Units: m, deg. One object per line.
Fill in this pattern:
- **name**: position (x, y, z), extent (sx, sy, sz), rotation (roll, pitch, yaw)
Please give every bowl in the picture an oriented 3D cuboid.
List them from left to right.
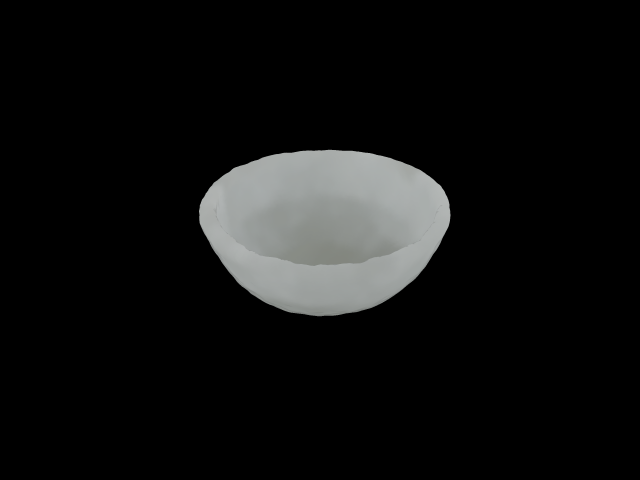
- **bowl**: position (0.004, 0.001, 0.400), extent (0.167, 0.075, 0.167), rotation (0, 32, 0)
